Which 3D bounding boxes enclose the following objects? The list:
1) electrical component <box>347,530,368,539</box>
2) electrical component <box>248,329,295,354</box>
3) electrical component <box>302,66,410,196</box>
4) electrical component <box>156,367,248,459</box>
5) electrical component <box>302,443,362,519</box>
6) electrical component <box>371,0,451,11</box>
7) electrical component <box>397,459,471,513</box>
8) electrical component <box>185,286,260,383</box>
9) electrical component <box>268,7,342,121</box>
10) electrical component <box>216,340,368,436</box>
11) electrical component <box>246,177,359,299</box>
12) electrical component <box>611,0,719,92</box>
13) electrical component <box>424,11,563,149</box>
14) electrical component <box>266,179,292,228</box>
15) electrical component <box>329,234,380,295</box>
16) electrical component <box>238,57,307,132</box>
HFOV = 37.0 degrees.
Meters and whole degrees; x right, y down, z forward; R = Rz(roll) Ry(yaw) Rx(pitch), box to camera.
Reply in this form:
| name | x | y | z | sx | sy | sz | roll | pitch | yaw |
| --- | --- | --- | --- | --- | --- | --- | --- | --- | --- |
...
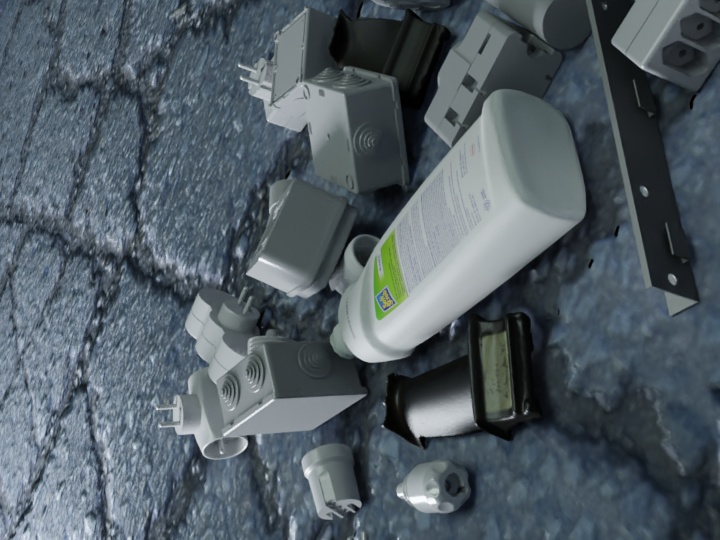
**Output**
| name | x | y | z | sx | sy | sz | roll | pitch | yaw |
| --- | --- | --- | --- | --- | --- | --- | --- | --- | --- |
| electrical component | 0.000 | 0.225 | 0.757 | 0.077 | 0.044 | 0.079 | -37 | 47 | 46 |
| electrical component | -0.077 | 0.091 | 0.944 | 0.043 | 0.043 | 0.081 | -36 | 48 | 47 |
| electrical component | -0.006 | -0.114 | 0.876 | 0.100 | 0.048 | 0.099 | 31 | 134 | 59 |
| electrical component | -0.150 | 0.134 | 1.004 | 0.044 | 0.079 | 0.077 | 117 | 144 | -46 |
| electrical component | -0.021 | 0.162 | 0.825 | 0.040 | 0.040 | 0.046 | -48 | 45 | 38 |
| electrical component | 0.040 | -0.243 | 0.866 | 0.080 | 0.080 | 0.051 | 6 | 88 | 59 |
| electrical component | 0.046 | 0.147 | 0.726 | 0.061 | 0.035 | 0.035 | -24 | 57 | 56 |
| electrical component | -0.119 | 0.052 | 1.022 | 0.073 | 0.052 | 0.138 | -65 | 32 | 17 |
| electrical component | -0.041 | -0.192 | 0.992 | 0.062 | 0.061 | 0.096 | -25 | 56 | 53 |
| electrical component | -0.057 | 0.093 | 0.857 | 0.100 | 0.100 | 0.048 | -39 | 59 | 45 |
| electrical component | -0.049 | -0.023 | 0.893 | 0.078 | 0.057 | 0.113 | -67 | 8 | -11 |
| electrical component | 0.183 | -0.160 | 0.622 | 0.083 | 0.047 | 0.075 | -60 | 34 | 24 |
| electrical component | 0.091 | -0.129 | 0.757 | 0.089 | 0.050 | 0.055 | -63 | 33 | 20 |
| electrical component | -0.067 | -0.051 | 0.994 | 0.044 | 0.044 | 0.065 | -42 | 39 | 43 |
| electrical component | 0.000 | 0.000 | 0.862 | 0.046 | 0.040 | 0.040 | -49 | 39 | 46 |
| electrical component | -0.083 | -0.181 | 1.041 | 0.047 | 0.077 | 0.065 | -49 | 39 | 37 |
